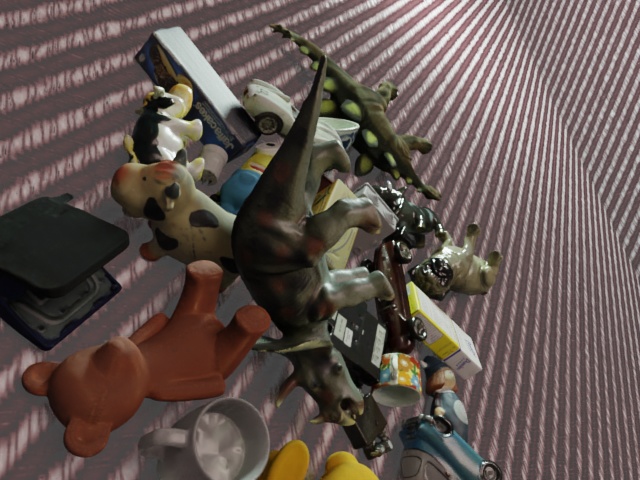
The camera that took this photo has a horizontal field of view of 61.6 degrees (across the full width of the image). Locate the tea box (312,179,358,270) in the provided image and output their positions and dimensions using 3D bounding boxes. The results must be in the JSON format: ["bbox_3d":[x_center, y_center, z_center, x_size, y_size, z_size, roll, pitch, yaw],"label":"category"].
[{"bbox_3d":[-0.002,-0.002,0.801,0.068,0.098,0.170,43,38,-19],"label":"tea box"}]

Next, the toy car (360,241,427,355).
[{"bbox_3d":[0.112,0.090,0.867,0.053,0.089,0.202,24,49,-39],"label":"toy car"}]

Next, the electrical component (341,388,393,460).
[{"bbox_3d":[0.064,0.250,0.734,0.078,0.045,0.102,-14,75,-50],"label":"electrical component"}]

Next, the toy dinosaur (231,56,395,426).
[{"bbox_3d":[-0.030,0.021,0.606,0.131,0.192,0.404,-136,-154,-61],"label":"toy dinosaur"}]

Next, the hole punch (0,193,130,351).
[{"bbox_3d":[-0.260,0.028,0.514,0.116,0.092,0.142,27,40,10],"label":"hole punch"}]

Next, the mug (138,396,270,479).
[{"bbox_3d":[-0.120,0.202,0.511,0.109,0.107,0.081,16,52,-36],"label":"mug"}]

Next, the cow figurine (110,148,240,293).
[{"bbox_3d":[-0.151,-0.023,0.624,0.194,0.127,0.085,34,39,-32],"label":"cow figurine"}]

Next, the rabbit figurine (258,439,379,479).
[{"bbox_3d":[-0.013,0.296,0.564,0.173,0.122,0.162,-8,67,-31],"label":"rabbit figurine"}]

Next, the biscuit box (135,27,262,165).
[{"bbox_3d":[-0.175,-0.209,0.786,0.202,0.059,0.063,52,36,-6],"label":"biscuit box"}]

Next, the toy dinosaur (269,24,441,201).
[{"bbox_3d":[0.082,-0.252,1.075,0.471,0.105,0.198,50,41,-1],"label":"toy dinosaur"}]

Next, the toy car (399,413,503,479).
[{"bbox_3d":[0.171,0.328,0.755,0.161,0.109,0.103,47,54,0],"label":"toy car"}]

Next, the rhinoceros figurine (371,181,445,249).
[{"bbox_3d":[0.166,-0.052,1.045,0.190,0.073,0.112,20,52,-39],"label":"rhinoceros figurine"}]

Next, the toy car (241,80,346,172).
[{"bbox_3d":[-0.032,-0.172,0.826,0.201,0.056,0.074,27,31,-31],"label":"toy car"}]

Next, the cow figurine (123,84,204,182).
[{"bbox_3d":[-0.208,-0.140,0.699,0.098,0.068,0.167,12,54,-36],"label":"cow figurine"}]

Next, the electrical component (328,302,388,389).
[{"bbox_3d":[0.032,0.133,0.774,0.134,0.058,0.115,42,38,-19],"label":"electrical component"}]

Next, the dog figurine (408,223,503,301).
[{"bbox_3d":[0.265,0.081,1.057,0.172,0.121,0.190,49,52,-6],"label":"dog figurine"}]

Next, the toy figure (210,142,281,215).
[{"bbox_3d":[-0.094,-0.071,0.764,0.082,0.089,0.180,42,47,-15],"label":"toy figure"}]

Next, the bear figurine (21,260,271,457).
[{"bbox_3d":[-0.164,0.108,0.521,0.120,0.132,0.196,40,25,27],"label":"bear figurine"}]

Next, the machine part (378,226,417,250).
[{"bbox_3d":[0.106,-0.022,0.965,0.139,0.084,0.039,40,63,-3],"label":"machine part"}]

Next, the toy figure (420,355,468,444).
[{"bbox_3d":[0.203,0.259,0.878,0.064,0.058,0.154,74,9,-55],"label":"toy figure"}]
